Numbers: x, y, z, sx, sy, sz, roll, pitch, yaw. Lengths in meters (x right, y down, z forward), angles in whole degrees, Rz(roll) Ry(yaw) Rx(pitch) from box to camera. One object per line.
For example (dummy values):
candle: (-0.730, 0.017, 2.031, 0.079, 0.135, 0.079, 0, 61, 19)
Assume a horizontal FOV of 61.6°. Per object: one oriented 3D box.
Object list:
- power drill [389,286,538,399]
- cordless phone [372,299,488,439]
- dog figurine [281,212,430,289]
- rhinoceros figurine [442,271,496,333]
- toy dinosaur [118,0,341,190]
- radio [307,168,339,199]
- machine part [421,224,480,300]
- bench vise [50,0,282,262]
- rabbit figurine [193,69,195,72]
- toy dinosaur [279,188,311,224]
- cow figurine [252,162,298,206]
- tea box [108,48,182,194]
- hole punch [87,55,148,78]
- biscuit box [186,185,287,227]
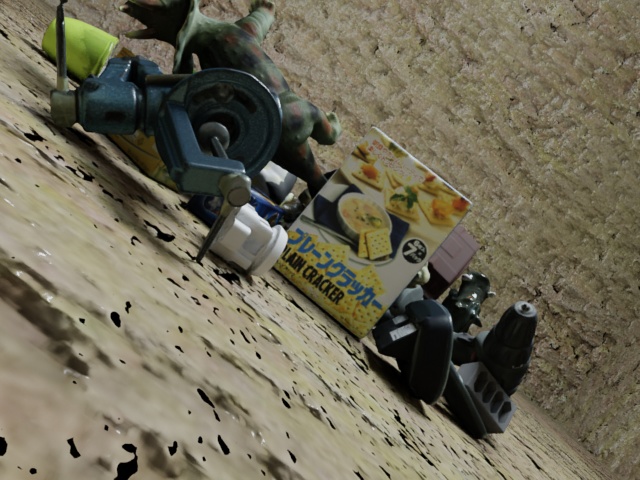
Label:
power drill: (0.204, 0.138, 0.780, 0.208, 0.086, 0.231, 23, -45, 34)
cordless phone: (0.145, 0.166, 0.621, 0.184, 0.089, 0.146, 58, 2, -1)
dog figurine: (0.043, 0.022, 0.779, 0.190, 0.121, 0.172, -8, 19, -25)
rhinoceros figurine: (0.226, 0.137, 0.920, 0.073, 0.190, 0.112, 36, -16, -2)
toy dinosaur: (-0.085, -0.186, 0.707, 0.404, 0.131, 0.192, 52, 37, -8)
radio: (0.068, -0.091, 0.949, 0.229, 0.131, 0.073, -24, 94, -77)
machine part: (0.188, 0.066, 0.993, 0.087, 0.201, 0.201, 46, 49, 6)
bench vise: (-0.124, -0.100, 0.484, 0.223, 0.128, 0.241, 9, 30, -30)
rabbit figurine: (-0.206, -0.170, 0.826, 0.170, 0.121, 0.159, 100, -22, -66)
toy dinosaur: (-0.002, -0.003, 1.017, 0.199, 0.105, 0.471, 49, 16, 22)
cow figurine: (-0.064, -0.115, 0.872, 0.098, 0.068, 0.167, 46, 39, -6)
tea box: (-0.205, -0.147, 0.657, 0.170, 0.098, 0.068, 43, 4, 27)
hole punch: (-0.304, -0.225, 0.867, 0.142, 0.092, 0.115, -133, -155, -76)
biscuit box: (-0.100, -0.040, 0.697, 0.063, 0.059, 0.202, 40, 3, 6)
